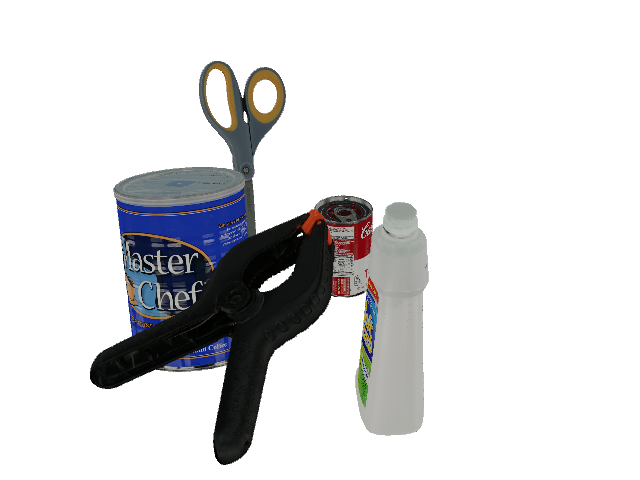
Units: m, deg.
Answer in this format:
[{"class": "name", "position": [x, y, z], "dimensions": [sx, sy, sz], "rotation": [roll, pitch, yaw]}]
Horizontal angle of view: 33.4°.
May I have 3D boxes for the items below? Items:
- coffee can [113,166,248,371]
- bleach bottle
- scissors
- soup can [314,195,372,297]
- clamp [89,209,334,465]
[{"class": "coffee can", "position": [-0.106, 0.020, 0.854], "dimensions": [0.103, 0.140, 0.103], "rotation": [-3, 16, 1]}, {"class": "bleach bottle", "position": [0.071, 0.069, 1.030], "dimensions": [0.068, 0.251, 0.102], "rotation": [-2, 37, -3]}, {"class": "scissors", "position": [-0.060, -0.082, 1.043], "dimensions": [0.096, 0.202, 0.016], "rotation": [-22, 9, -23]}, {"class": "soup can", "position": [0.027, 0.008, 1.252], "dimensions": [0.068, 0.102, 0.068], "rotation": [-1, 28, 0]}, {"class": "clamp", "position": [-0.042, 0.053, 0.634], "dimensions": [0.120, 0.171, 0.039], "rotation": [36, -20, 33]}]
